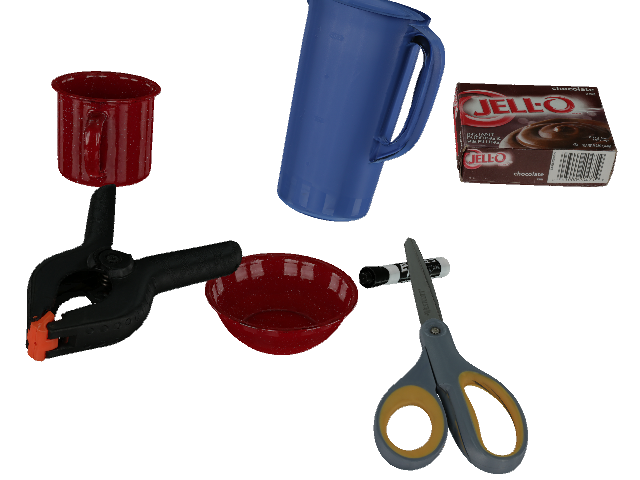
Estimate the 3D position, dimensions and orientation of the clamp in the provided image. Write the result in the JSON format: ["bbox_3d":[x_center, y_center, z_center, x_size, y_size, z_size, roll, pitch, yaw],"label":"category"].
[{"bbox_3d":[-0.146,0.018,0.716,0.120,0.039,0.171,25,34,24],"label":"clamp"}]

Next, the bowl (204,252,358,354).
[{"bbox_3d":[-0.042,0.074,1.133,0.162,0.055,0.162,3,28,-2],"label":"bowl"}]

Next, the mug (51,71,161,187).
[{"bbox_3d":[-0.187,-0.092,0.923,0.093,0.081,0.117,4,23,-6],"label":"mug"}]

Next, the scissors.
[{"bbox_3d":[0.057,0.070,0.663,0.096,0.016,0.202,-15,42,-15],"label":"scissors"}]

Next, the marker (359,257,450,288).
[{"bbox_3d":[0.075,0.028,0.950,0.020,0.020,0.120,0,3,40],"label":"marker"}]

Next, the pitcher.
[{"bbox_3d":[0.036,-0.145,1.169,0.145,0.243,0.149,10,20,-9],"label":"pitcher"}]

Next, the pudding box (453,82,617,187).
[{"bbox_3d":[0.159,-0.081,0.808,0.113,0.039,0.090,3,40,0],"label":"pudding box"}]
